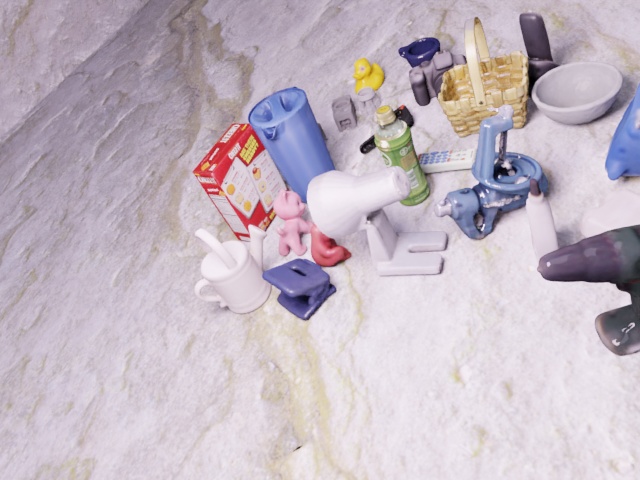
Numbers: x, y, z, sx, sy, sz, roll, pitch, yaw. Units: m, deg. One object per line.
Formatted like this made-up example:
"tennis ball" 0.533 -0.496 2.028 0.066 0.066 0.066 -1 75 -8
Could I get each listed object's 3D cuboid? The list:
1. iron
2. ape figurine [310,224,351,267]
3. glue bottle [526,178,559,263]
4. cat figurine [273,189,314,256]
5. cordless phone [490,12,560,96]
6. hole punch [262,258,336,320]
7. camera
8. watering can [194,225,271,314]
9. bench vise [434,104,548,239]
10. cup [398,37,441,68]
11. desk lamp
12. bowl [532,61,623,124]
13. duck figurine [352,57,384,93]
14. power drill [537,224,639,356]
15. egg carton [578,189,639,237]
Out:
"iron" 0.576 -0.223 1.012 0.118 0.142 0.258 4 50 32
"ape figurine" 0.010 0.004 1.132 0.076 0.092 0.077 -20 41 10
"glue bottle" 0.352 -0.034 0.919 0.037 0.174 0.078 -15 42 15
"cat figurine" -0.066 -0.047 1.208 0.067 0.118 0.128 -7 45 24
"cordless phone" 0.440 -0.419 1.255 0.147 0.185 0.094 18 59 40
"hole punch" -0.041 0.077 1.086 0.101 0.091 0.108 -45 43 -18
"camera" 0.287 -0.377 1.362 0.143 0.101 0.137 -15 43 16
"watering can" -0.176 0.043 1.117 0.100 0.195 0.173 7 52 34
"bench vise" 0.296 -0.111 0.993 0.207 0.220 0.121 -41 42 -14
"cup" 0.258 -0.453 1.461 0.117 0.095 0.092 14 56 38
"desk lamp" 0.104 -0.041 1.032 0.202 0.214 0.118 -3 47 26
"bowl" 0.520 -0.286 1.159 0.167 0.075 0.167 -15 42 15
"duck figurine" 0.123 -0.450 1.539 0.077 0.086 0.105 16 57 39
"power drill" 0.413 0.061 0.760 0.229 0.209 0.075 -21 41 9
"egg carton" 0.492 -0.015 0.902 0.107 0.070 0.149 -37 41 -9
